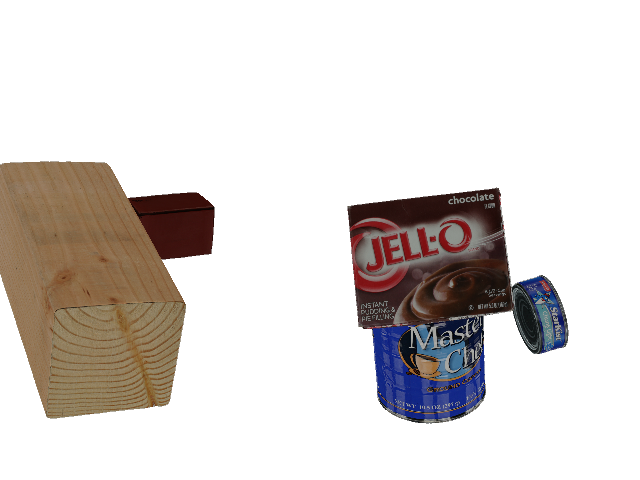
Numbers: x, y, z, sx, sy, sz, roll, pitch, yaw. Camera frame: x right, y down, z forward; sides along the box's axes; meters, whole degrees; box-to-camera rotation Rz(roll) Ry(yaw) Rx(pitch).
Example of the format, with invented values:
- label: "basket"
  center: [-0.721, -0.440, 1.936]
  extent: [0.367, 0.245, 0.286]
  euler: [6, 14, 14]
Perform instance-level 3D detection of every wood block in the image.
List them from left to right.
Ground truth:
- label: "wood block"
  center: [-0.177, 0.027, 0.791]
  extent: [0.090, 0.091, 0.206]
  euler: [-2, 31, -27]

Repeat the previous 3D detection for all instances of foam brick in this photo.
- label: "foam brick"
  center: [-0.151, -0.015, 1.071]
  extent: [0.078, 0.051, 0.053]
  euler: [-6, 22, -23]

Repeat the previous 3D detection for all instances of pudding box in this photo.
- label: "pudding box"
  center: [0.079, 0.014, 0.775]
  extent: [0.113, 0.090, 0.039]
  euler: [-7, -9, 6]

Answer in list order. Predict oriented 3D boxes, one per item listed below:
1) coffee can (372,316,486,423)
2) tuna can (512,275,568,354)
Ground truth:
- label: "coffee can"
  center: [0.097, 0.078, 0.966]
  extent: [0.103, 0.140, 0.103]
  euler: [-5, 27, 2]
- label: "tuna can"
  center: [0.247, 0.085, 1.209]
  extent: [0.033, 0.086, 0.086]
  euler: [-15, 2, -7]
